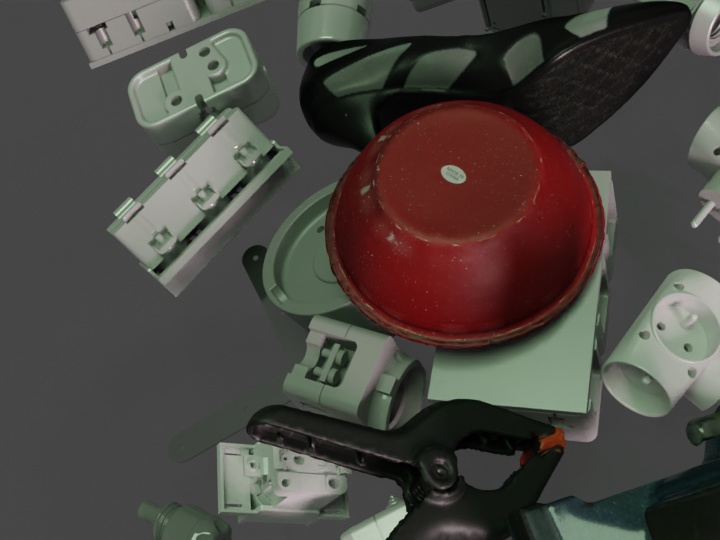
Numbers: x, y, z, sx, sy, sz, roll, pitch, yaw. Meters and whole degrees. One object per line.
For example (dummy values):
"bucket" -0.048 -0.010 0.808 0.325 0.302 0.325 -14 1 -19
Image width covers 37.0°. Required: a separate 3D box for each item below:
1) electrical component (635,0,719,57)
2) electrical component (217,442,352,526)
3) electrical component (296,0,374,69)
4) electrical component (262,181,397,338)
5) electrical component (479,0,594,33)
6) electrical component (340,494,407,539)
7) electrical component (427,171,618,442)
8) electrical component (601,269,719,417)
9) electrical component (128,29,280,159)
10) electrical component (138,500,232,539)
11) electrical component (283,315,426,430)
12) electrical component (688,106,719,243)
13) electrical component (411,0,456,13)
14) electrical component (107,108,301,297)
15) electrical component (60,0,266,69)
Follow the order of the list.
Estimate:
"electrical component" 0.220 -0.171 0.709 0.066 0.048 0.055 -45 52 -8
"electrical component" -0.039 0.119 0.625 0.081 0.064 0.042 8 60 -25
"electrical component" -0.019 -0.173 0.781 0.055 0.055 0.047 -2 68 17
"electrical component" 0.000 0.000 0.678 0.108 0.060 0.108 -20 44 21
"electrical component" 0.118 -0.203 0.727 0.062 0.096 0.061 29 74 28
"electrical component" 0.029 0.169 0.587 0.061 0.061 0.096 -28 59 2
"electrical component" 0.100 0.020 0.640 0.089 0.061 0.150 3 65 19
"electrical component" 0.188 0.052 0.603 0.079 0.044 0.077 39 62 6
"electrical component" -0.111 -0.123 0.781 0.095 0.059 0.053 -25 60 4
"electrical component" -0.109 0.157 0.653 0.061 0.035 0.035 21 72 28
"electrical component" 0.002 0.071 0.629 0.056 0.089 0.050 15 69 24
"electrical component" 0.231 -0.050 0.644 0.077 0.044 0.079 36 80 29
"electrical component" 0.055 -0.245 0.789 0.062 0.061 0.096 -18 60 8
"electrical component" -0.109 -0.049 0.733 0.121 0.063 0.079 -47 20 -9
"electrical component" -0.124 -0.227 0.810 0.186 0.060 0.105 -20 28 7
